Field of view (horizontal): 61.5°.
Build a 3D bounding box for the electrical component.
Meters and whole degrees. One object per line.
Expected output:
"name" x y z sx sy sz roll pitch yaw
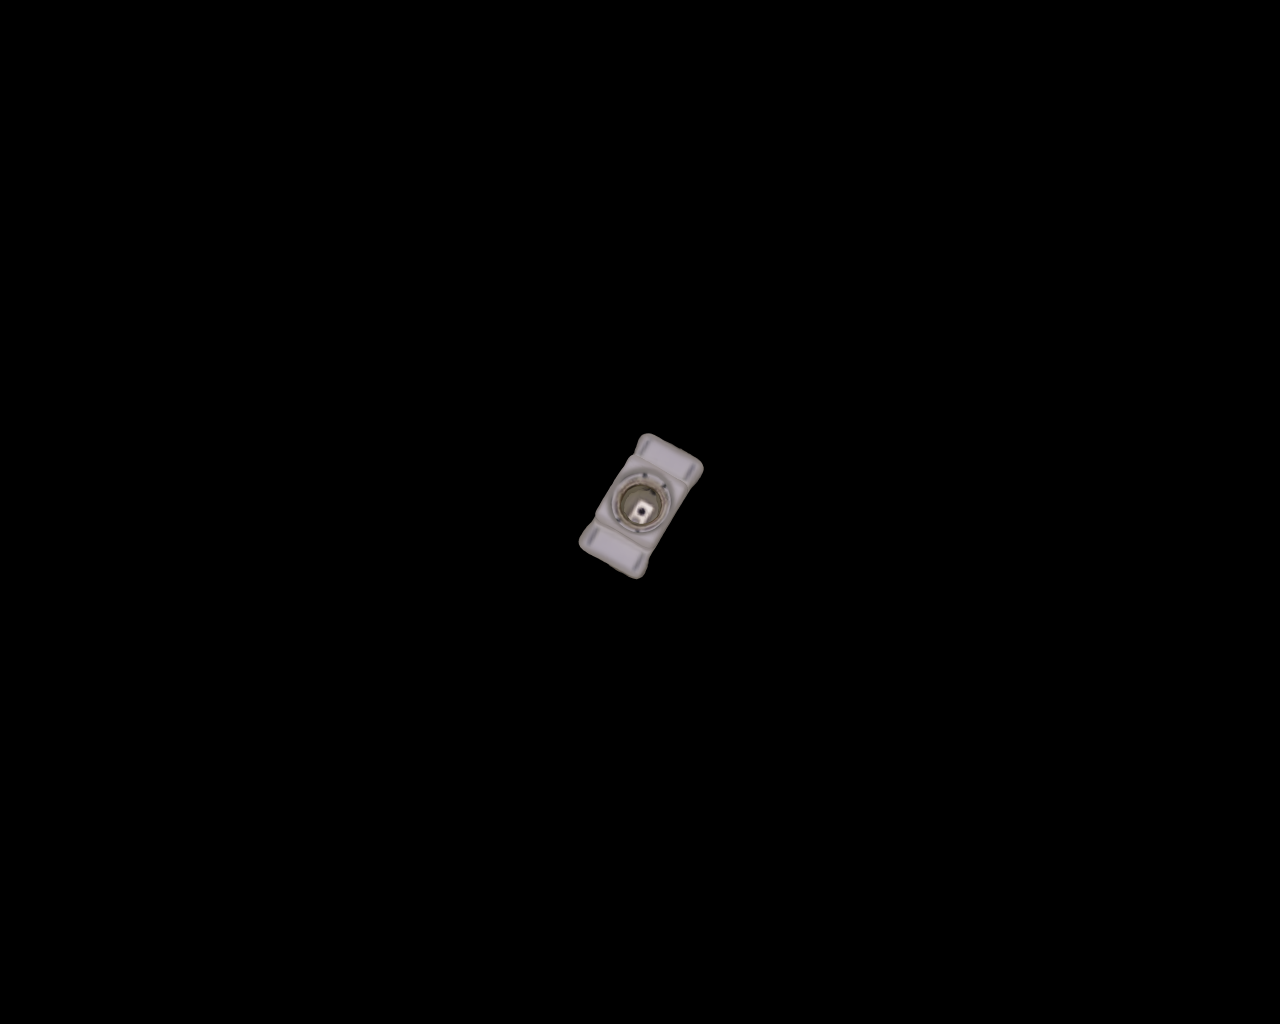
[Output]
"electrical component" 0.001 -0.003 0.650 0.042 0.081 0.063 31 -7 5
